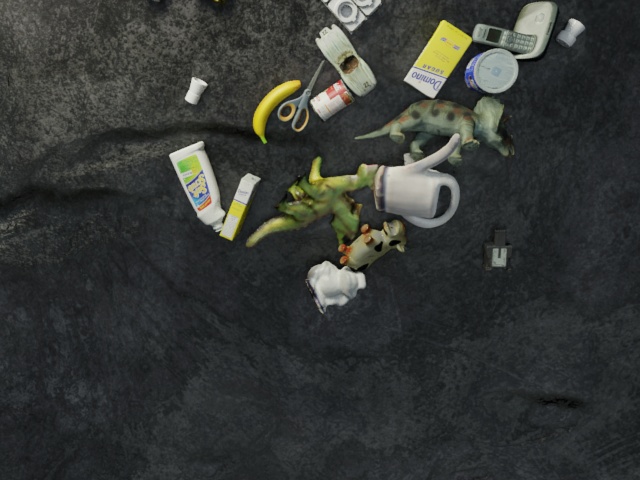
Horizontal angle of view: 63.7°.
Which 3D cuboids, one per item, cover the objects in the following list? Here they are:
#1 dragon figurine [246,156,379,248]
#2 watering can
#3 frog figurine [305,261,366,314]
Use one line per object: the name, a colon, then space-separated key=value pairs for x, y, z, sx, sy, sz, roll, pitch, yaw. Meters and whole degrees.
dragon figurine: x=0.004 y=-0.072 z=1.429 sx=0.241 sy=0.406 sz=0.124 roll=38 pitch=16 yaw=-13
watering can: x=0.248 y=-0.150 z=1.325 sx=0.224 sy=0.106 sz=0.339 roll=7 pitch=-37 yaw=12
frog figurine: x=0.045 y=0.120 z=1.469 sx=0.160 sy=0.138 sz=0.122 roll=-27 pitch=-3 yaw=-8
